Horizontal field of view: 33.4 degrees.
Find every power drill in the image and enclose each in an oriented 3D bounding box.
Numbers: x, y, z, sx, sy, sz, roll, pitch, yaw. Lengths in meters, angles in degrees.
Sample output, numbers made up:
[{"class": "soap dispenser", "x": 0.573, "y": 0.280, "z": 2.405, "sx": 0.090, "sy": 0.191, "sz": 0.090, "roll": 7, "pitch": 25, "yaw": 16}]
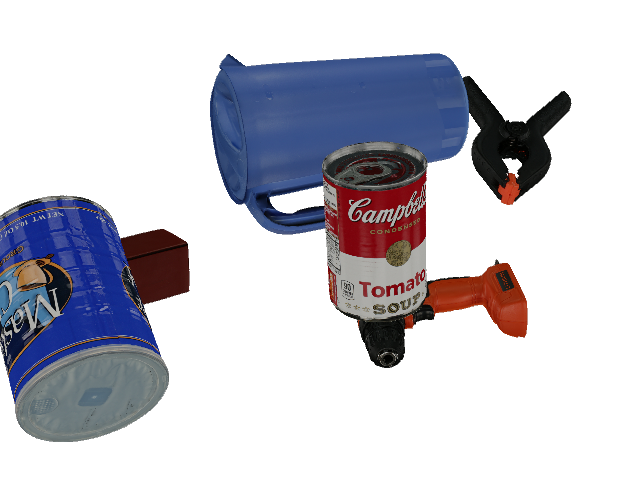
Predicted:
[{"class": "power drill", "x": 0.134, "y": 0.080, "z": 1.207, "sx": 0.187, "sy": 0.057, "sz": 0.184, "roll": -3, "pitch": 27, "yaw": -1}]

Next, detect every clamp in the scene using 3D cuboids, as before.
[{"class": "clamp", "x": 0.185, "y": -0.108, "z": 1.087, "sx": 0.120, "sy": 0.039, "sz": 0.171, "roll": 12, "pitch": 45, "yaw": 13}]

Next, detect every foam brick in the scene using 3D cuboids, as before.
[{"class": "foam brick", "x": -0.171, "y": 0.027, "z": 1.021, "sx": 0.078, "sy": 0.051, "sz": 0.053, "roll": -15, "pitch": 25, "yaw": -30}]

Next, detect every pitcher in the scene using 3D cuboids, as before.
[{"class": "pitcher", "x": 0.021, "y": -0.108, "z": 1.050, "sx": 0.242, "sy": 0.149, "sz": 0.145, "roll": -10, "pitch": 27, "yaw": -17}]

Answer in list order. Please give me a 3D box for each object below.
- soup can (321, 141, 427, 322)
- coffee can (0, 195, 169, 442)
[{"class": "soup can", "x": 0.037, "y": -0.006, "z": 0.708, "sx": 0.068, "sy": 0.102, "sz": 0.068, "roll": -3, "pitch": 29, "yaw": 1}, {"class": "coffee can", "x": -0.175, "y": 0.054, "z": 0.746, "sx": 0.102, "sy": 0.140, "sz": 0.103, "roll": -17, "pitch": -35, "yaw": -13}]
